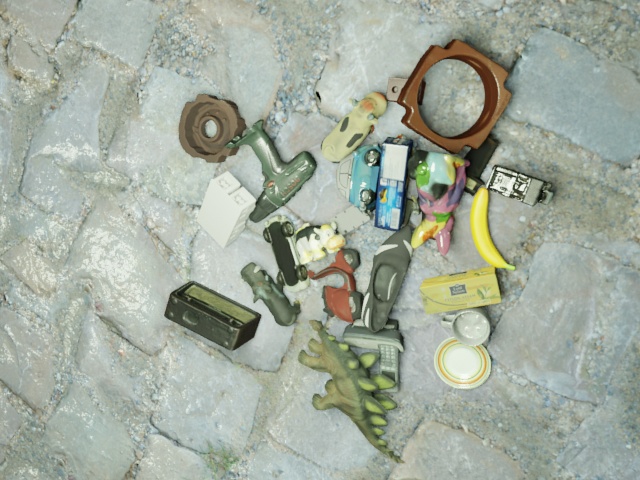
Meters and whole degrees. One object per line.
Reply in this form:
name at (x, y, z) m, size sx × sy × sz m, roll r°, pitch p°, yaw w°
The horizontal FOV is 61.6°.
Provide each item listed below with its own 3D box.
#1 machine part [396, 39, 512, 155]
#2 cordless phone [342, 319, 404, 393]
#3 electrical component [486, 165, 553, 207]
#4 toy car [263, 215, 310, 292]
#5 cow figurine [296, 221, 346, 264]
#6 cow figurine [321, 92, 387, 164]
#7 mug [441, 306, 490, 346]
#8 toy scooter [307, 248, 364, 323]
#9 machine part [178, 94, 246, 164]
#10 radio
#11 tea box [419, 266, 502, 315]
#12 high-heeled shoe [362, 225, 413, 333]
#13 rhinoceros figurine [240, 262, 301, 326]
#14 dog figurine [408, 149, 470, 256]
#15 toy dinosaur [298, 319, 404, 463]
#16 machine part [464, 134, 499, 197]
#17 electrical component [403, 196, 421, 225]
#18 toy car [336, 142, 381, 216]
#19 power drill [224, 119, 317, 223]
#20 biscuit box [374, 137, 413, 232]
machine part at (0.282, -0.301, 1.143) m, size 0.201 × 0.087 × 0.201 m, roll 29°, pitch 99°, yaw -9°
cordless phone at (0.133, 0.287, 1.322) m, size 0.147 × 0.089 × 0.184 m, roll 3°, pitch 111°, yaw 17°
electrical component at (0.424, -0.114, 1.141) m, size 0.134 × 0.115 × 0.058 m, roll 23°, pitch 107°, yaw 15°
toy car at (-0.085, 0.034, 1.363) m, size 0.074 × 0.056 × 0.201 m, roll -17°, pitch 92°, yaw 26°
cow figurine at (-0.001, -0.005, 1.287) m, size 0.167 × 0.068 × 0.098 m, roll -28°, pitch 80°, yaw 56°
cow figurine at (0.076, -0.257, 1.226) m, size 0.085 × 0.127 × 0.195 m, roll 45°, pitch 111°, yaw 3°
mug at (0.334, 0.187, 1.221) m, size 0.110 × 0.107 × 0.080 m, roll -5°, pitch 96°, yaw 23°
toy scooter at (0.037, 0.115, 1.316) m, size 0.135 × 0.075 × 0.184 m, roll -8°, pitch 80°, yaw 15°
machine part at (-0.277, -0.283, 1.375) m, size 0.180 × 0.056 × 0.179 m, roll 3°, pitch 100°, yaw 19°
radio at (-0.284, 0.197, 1.413) m, size 0.230 × 0.131 × 0.073 m, roll 23°, pitch 107°, yaw 14°
tea box at (0.320, 0.113, 1.220) m, size 0.170 × 0.098 × 0.068 m, roll -14°, pitch 95°, yaw 18°
high-heeled shoe at (0.157, 0.092, 1.241) m, size 0.086 × 0.145 × 0.248 m, roll 18°, pitch 109°, yaw 1°
rhinoceros figurine at (-0.131, 0.139, 1.365) m, size 0.073 × 0.112 × 0.190 m, roll -35°, pitch 95°, yaw 22°
dog figurine at (0.248, -0.078, 1.166) m, size 0.109 × 0.191 × 0.219 m, roll 13°, pitch 99°, yaw 29°
toy dinosaur at (0.081, 0.371, 1.305) m, size 0.199 × 0.105 × 0.470 m, roll -4°, pitch 122°, yaw 33°
machine part at (0.348, -0.172, 1.197) m, size 0.084 × 0.039 × 0.138 m, roll 33°, pitch 112°, yaw 20°
electrical component at (0.186, -0.077, 1.261) m, size 0.102 × 0.045 × 0.078 m, roll 25°, pitch 104°, yaw 13°
toy car at (0.089, -0.142, 1.225) m, size 0.103 × 0.109 × 0.161 m, roll 10°, pitch 84°, yaw 15°
power drill at (-0.140, -0.172, 1.314) m, size 0.232 × 0.086 × 0.207 m, roll -33°, pitch 101°, yaw 20°
biscuit box at (0.162, -0.121, 1.187) m, size 0.059 × 0.063 × 0.202 m, roll 11°, pitch 118°, yaw 15°
